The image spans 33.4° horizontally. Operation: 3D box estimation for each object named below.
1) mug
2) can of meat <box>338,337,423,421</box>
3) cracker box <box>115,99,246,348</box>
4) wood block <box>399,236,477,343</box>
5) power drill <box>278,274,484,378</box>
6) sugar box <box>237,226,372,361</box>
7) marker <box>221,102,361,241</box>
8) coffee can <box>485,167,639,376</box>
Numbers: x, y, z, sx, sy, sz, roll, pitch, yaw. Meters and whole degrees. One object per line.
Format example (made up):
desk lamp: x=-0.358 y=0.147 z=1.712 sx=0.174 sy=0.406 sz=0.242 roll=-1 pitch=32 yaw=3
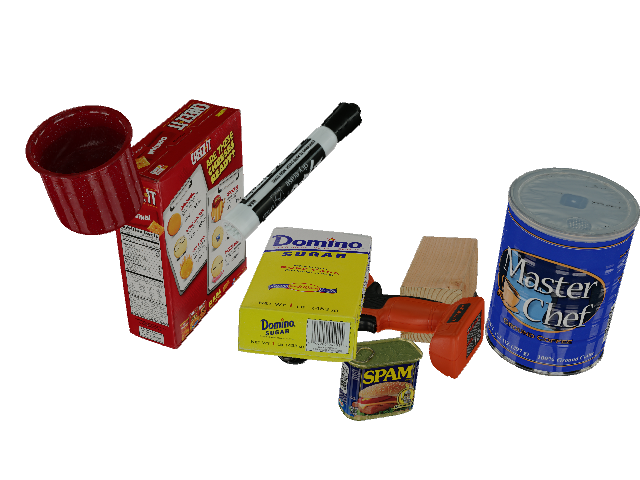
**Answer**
mug: x=-0.204 y=-0.068 z=0.952 sx=0.093 sy=0.117 sz=0.081 roll=-8 pitch=-43 yaw=1
can of meat: x=0.074 y=0.177 z=1.362 sx=0.102 sy=0.084 sz=0.057 roll=-5 pitch=25 yaw=-21
cracker box: x=-0.148 y=-0.019 z=1.142 sx=0.072 sy=0.214 sz=0.164 roll=15 pitch=38 yaw=21
wood block: x=0.183 y=0.072 z=1.622 sx=0.091 sy=0.090 sz=0.206 roll=3 pitch=22 yaw=14
power drill: x=0.065 y=0.090 z=1.115 sx=0.188 sy=0.057 sz=0.184 roll=11 pitch=28 yaw=24
sugar box: x=-0.009 y=0.040 z=0.896 sx=0.093 sy=0.048 sz=0.176 roll=6 pitch=24 yaw=4
marker: x=-0.015 y=-0.045 z=0.664 sx=0.121 sy=0.020 sz=0.020 roll=-47 pitch=23 yaw=-24
coffee can: x=0.196 y=0.025 z=0.879 sx=0.103 sy=0.140 sz=0.103 roll=2 pitch=34 yaw=-2
